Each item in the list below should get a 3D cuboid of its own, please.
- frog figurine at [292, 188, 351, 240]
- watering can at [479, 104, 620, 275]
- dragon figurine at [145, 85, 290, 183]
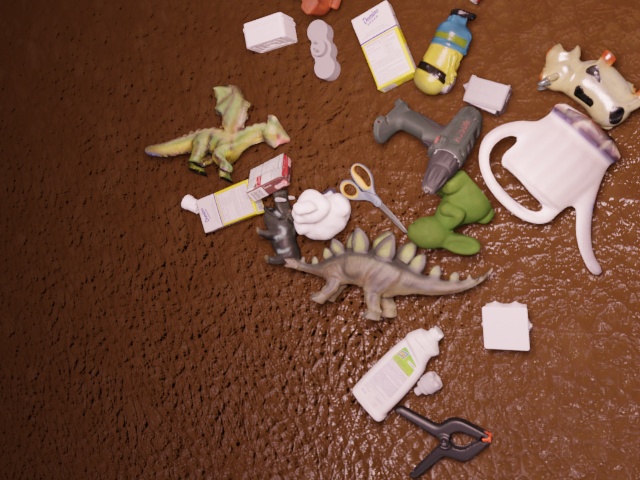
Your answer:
[{"bbox_3d":[0.004,-0.059,1.171,0.137,0.160,0.123,-20,91,4],"label":"frog figurine"},{"bbox_3d":[0.478,-0.112,0.998,0.348,0.105,0.221,43,110,2],"label":"watering can"},{"bbox_3d":[-0.270,-0.289,1.344,0.412,0.121,0.244,18,84,21],"label":"dragon figurine"}]
